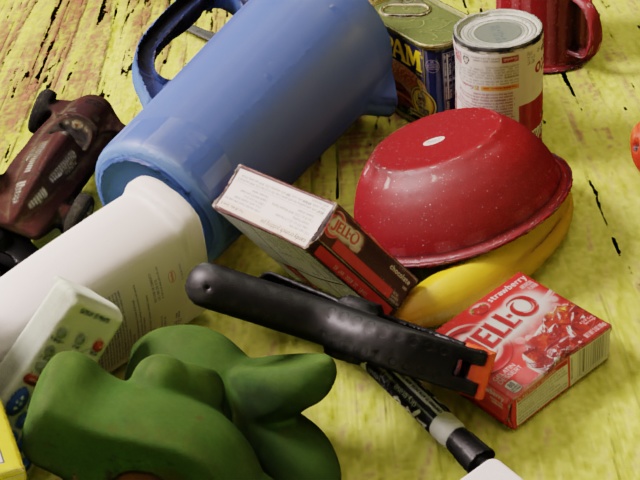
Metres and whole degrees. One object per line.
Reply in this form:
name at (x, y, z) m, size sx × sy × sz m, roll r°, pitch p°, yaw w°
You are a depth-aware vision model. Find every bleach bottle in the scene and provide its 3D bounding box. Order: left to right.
bleach bottle at (-0.181, 0.063, 0.632) m, size 0.250 × 0.102 × 0.068 m, roll -34°, pitch 51°, yaw -30°

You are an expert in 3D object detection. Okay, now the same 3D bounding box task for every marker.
marker at (0.059, 0.095, 0.615) m, size 0.020 × 0.020 × 0.121 m, roll -25°, pitch 40°, yaw -21°

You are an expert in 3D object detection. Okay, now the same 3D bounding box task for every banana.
banana at (0.123, 0.003, 0.715) m, size 0.070 × 0.037 × 0.197 m, roll -3°, pitch 31°, yaw 41°

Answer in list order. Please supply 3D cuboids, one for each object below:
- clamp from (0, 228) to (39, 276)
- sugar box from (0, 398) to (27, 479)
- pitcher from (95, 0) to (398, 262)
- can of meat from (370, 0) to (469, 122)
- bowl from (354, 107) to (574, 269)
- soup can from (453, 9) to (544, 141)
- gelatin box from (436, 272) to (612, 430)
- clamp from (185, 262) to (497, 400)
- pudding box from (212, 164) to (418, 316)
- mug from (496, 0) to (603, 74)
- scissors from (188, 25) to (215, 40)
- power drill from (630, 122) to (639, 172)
clamp at (-0.248, 0.004, 0.745) m, size 0.164 × 0.036 × 0.210 m, roll 7°, pitch 36°, yaw -25°
sugar box at (-0.203, 0.079, 0.509) m, size 0.093 × 0.048 × 0.176 m, roll -12°, pitch 33°, yaw -22°
pitcher at (-0.064, -0.098, 0.799) m, size 0.149 × 0.145 × 0.242 m, roll 2°, pitch 39°, yaw 37°
can of meat at (0.085, -0.145, 0.873) m, size 0.057 × 0.084 × 0.102 m, roll -26°, pitch 40°, yaw -22°
bowl at (0.087, -0.046, 0.730) m, size 0.162 × 0.055 × 0.162 m, roll -19°, pitch 25°, yaw 9°
soup can at (0.135, -0.115, 0.808) m, size 0.068 × 0.102 × 0.068 m, roll -5°, pitch 37°, yaw 4°
gelatin box at (0.117, 0.064, 0.636) m, size 0.089 × 0.030 × 0.073 m, roll -30°, pitch 42°, yaw -27°
clamp at (0.016, 0.049, 0.614) m, size 0.171 × 0.039 × 0.120 m, roll 20°, pitch 7°, yaw 9°
pudding box at (-0.004, 0.001, 0.677) m, size 0.114 × 0.090 × 0.039 m, roll 22°, pitch 73°, yaw 50°
mug at (0.200, -0.197, 0.921) m, size 0.093 × 0.081 × 0.117 m, roll -21°, pitch 39°, yaw -17°
scissors at (-0.064, -0.188, 1.013) m, size 0.096 × 0.016 × 0.202 m, roll -21°, pitch 39°, yaw -19°
power drill at (0.287, -0.039, 0.685) m, size 0.185 × 0.057 × 0.187 m, roll -14°, pitch 29°, yaw 31°
